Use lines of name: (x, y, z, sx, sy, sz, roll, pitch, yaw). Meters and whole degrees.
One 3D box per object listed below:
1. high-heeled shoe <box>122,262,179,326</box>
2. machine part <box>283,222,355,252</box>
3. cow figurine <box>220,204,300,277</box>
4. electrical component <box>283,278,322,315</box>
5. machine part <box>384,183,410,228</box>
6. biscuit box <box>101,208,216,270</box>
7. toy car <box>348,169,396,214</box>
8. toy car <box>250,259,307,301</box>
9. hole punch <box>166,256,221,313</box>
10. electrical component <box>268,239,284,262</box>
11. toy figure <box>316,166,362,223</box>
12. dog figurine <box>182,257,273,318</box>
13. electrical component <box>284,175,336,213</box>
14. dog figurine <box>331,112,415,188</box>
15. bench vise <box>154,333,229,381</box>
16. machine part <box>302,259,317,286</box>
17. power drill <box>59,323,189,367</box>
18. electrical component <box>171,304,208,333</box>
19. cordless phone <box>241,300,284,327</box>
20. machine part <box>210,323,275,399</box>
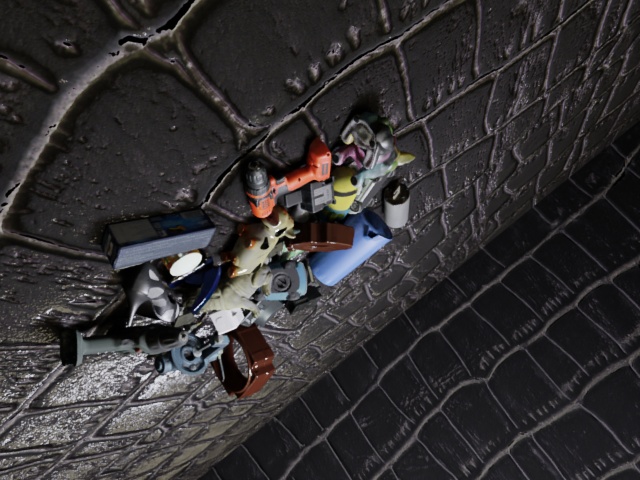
high-heeled shoe: (-0.353, 0.104, 1.158, 0.248, 0.086, 0.145, -16, 122, -83)
machine part: (-0.003, -0.004, 1.338, 0.179, 0.056, 0.179, -1, 171, 0)
cow figurine: (-0.132, -0.001, 1.232, 0.127, 0.086, 0.195, -2, 137, -47)
electrical component: (-0.062, 0.151, 1.608, 0.134, 0.115, 0.058, -14, 150, -43)
machine part: (0.229, -0.102, 1.610, 0.079, 0.079, 0.243, -35, 157, -8)
biscuit box: (-0.295, -0.006, 0.996, 0.202, 0.059, 0.062, -15, 147, -45)
toy car: (0.132, -0.143, 1.406, 0.073, 0.056, 0.201, -26, 158, -43)
toy car: (-0.119, 0.113, 1.451, 0.162, 0.109, 0.103, -8, 177, -9)
hole punch: (-0.263, 0.099, 1.182, 0.116, 0.092, 0.142, -34, 175, -13)
electrical component: (-0.122, 0.022, 1.374, 0.063, 0.021, 0.094, -32, 153, -16)
toy figure: (0.040, -0.101, 1.309, 0.089, 0.082, 0.180, -21, 155, -42)
dog figurine: (-0.224, 0.102, 1.297, 0.190, 0.121, 0.172, 14, 93, -43)
electrical component: (-0.022, -0.103, 1.214, 0.119, 0.048, 0.074, -19, 116, -38)
dog figurine: (0.140, -0.211, 1.217, 0.219, 0.108, 0.191, -23, 152, -43)
bench vise: (-0.324, 0.308, 1.482, 0.223, 0.129, 0.240, 12, 144, -45)
machine part: (-0.061, 0.094, 1.562, 0.039, 0.084, 0.138, -22, 160, 31)
power drill: (-0.417, 0.210, 1.121, 0.232, 0.086, 0.207, -11, 176, 44)
electrical component: (-0.333, 0.194, 1.358, 0.078, 0.045, 0.102, -16, 150, -47)
cordless phone: (-0.209, 0.178, 1.505, 0.184, 0.089, 0.146, 12, 128, -49)
machine part: (-0.241, 0.357, 1.618, 0.087, 0.201, 0.201, -9, 145, -48)
